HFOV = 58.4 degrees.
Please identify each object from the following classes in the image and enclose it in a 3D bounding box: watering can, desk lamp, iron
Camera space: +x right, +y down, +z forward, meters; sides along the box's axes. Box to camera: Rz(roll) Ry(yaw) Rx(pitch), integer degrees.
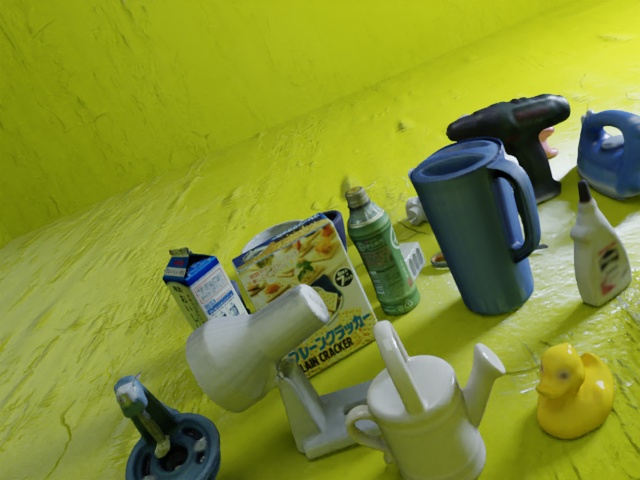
[{"bbox_3d":[0.109,0.165,0.614,0.173,0.194,0.100,-30,23,-12],"label":"watering can"},{"bbox_3d":[-0.038,0.167,0.735,0.203,0.214,0.118,-22,23,8],"label":"desk lamp"},{"bbox_3d":[0.518,-0.171,1.009,0.118,0.142,0.258,-26,22,-2],"label":"iron"}]

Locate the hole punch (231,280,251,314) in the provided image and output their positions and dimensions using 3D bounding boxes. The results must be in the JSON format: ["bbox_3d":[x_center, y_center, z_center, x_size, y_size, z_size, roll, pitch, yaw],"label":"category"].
[{"bbox_3d":[-0.191,0.143,1.111,0.108,0.091,0.101,-26,22,-1],"label":"hole punch"}]

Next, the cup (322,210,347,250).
[{"bbox_3d":[0.011,0.004,1.206,0.091,0.095,0.118,3,35,49],"label":"cup"}]

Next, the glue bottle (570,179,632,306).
[{"bbox_3d":[0.360,-0.001,0.752,0.078,0.173,0.037,-33,24,-19],"label":"glue bottle"}]

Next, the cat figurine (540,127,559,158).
[{"bbox_3d":[0.456,-0.227,1.230,0.128,0.118,0.067,-30,23,-12],"label":"cat figurine"}]

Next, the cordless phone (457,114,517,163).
[{"bbox_3d":[0.340,-0.182,1.159,0.093,0.185,0.148,1,33,47],"label":"cordless phone"}]

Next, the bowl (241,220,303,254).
[{"bbox_3d":[-0.089,0.026,1.287,0.167,0.075,0.167,-21,22,9],"label":"bowl"}]

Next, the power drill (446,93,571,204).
[{"bbox_3d":[0.364,-0.164,1.065,0.229,0.209,0.075,-26,22,-3],"label":"power drill"}]

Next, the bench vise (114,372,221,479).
[{"bbox_3d":[-0.210,0.250,0.721,0.206,0.220,0.122,3,35,49],"label":"bench vise"}]

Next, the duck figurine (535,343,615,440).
[{"bbox_3d":[0.270,0.150,0.623,0.105,0.086,0.077,-37,25,-26],"label":"duck figurine"}]
